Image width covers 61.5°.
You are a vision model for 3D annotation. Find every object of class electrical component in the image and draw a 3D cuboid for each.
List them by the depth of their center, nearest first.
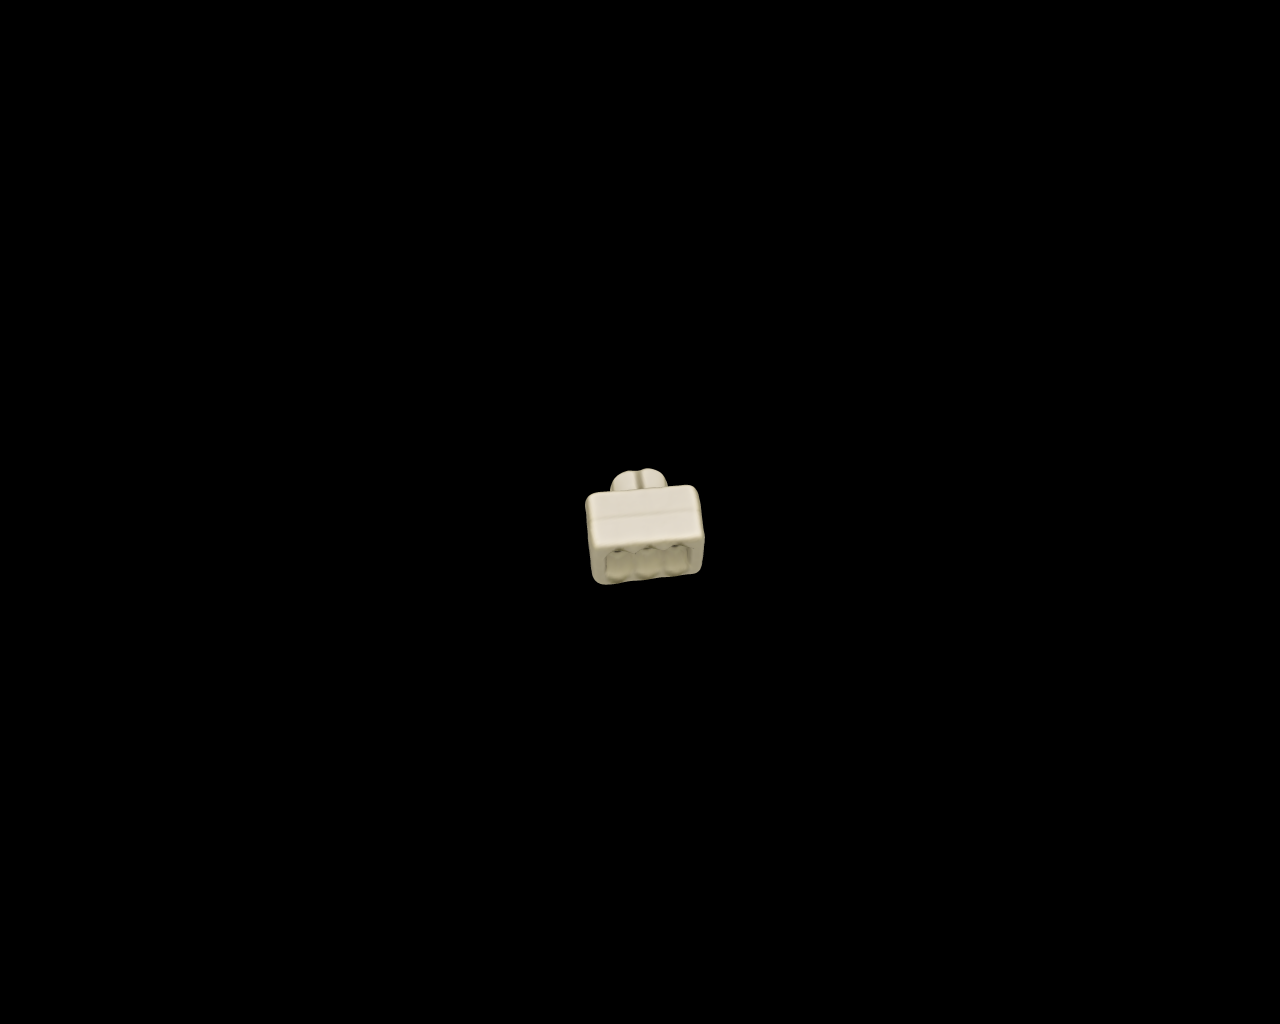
[{"bbox_3d":[0.001,-0.003,0.650,0.066,0.077,0.047,-5,-31,-3],"label":"electrical component"}]
